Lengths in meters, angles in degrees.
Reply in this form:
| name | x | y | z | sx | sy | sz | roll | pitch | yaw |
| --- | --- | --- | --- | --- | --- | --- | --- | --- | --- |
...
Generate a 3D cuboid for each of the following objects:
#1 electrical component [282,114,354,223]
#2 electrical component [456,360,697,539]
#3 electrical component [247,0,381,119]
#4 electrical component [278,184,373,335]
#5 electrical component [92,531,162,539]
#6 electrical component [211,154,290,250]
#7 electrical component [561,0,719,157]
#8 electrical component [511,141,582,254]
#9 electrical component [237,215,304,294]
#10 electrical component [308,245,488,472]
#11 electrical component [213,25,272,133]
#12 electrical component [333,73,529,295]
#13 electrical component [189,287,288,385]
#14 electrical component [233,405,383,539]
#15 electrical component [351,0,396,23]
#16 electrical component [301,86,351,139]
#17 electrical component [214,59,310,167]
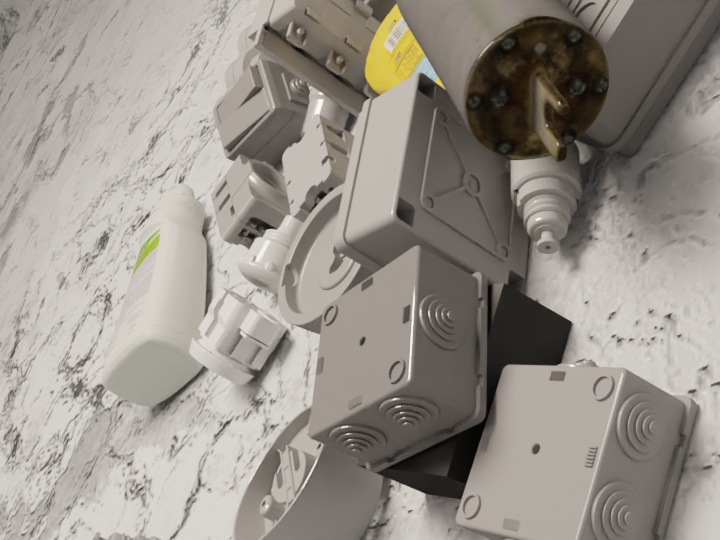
| name | x | y | z | sx | sy | sz | roll | pitch | yaw |
| --- | --- | --- | --- | --- | --- | --- | --- | --- | --- |
| electrical component | -0.020 | -0.069 | 0.832 | 0.050 | 0.056 | 0.089 | -47 | 31 | 25 |
| electrical component | 0.097 | 0.091 | 0.500 | 0.100 | 0.048 | 0.099 | -6 | 60 | 57 |
| electrical component | -0.020 | -0.183 | 0.865 | 0.063 | 0.121 | 0.078 | -22 | 47 | 46 |
| electrical component | 0.000 | 0.000 | 0.731 | 0.108 | 0.060 | 0.108 | -40 | 35 | 35 |
| electrical component | -0.161 | 0.215 | 0.792 | 0.040 | 0.078 | 0.040 | -56 | 14 | 21 |
| electrical component | -0.091 | -0.059 | 0.946 | 0.055 | 0.050 | 0.089 | -52 | 29 | 17 |
| electrical component | 0.146 | -0.129 | 0.610 | 0.113 | 0.057 | 0.078 | -58 | 27 | 7 |
| electrical component | 0.107 | -0.043 | 0.615 | 0.040 | 0.040 | 0.078 | -34 | 38 | 41 |
| electrical component | -0.067 | -0.014 | 0.874 | 0.048 | 0.048 | 0.062 | -1 | 57 | 59 |
| electrical component | 0.019 | 0.046 | 0.560 | 0.100 | 0.048 | 0.099 | -35 | 38 | 41 |
| electrical component | -0.096 | -0.198 | 1.077 | 0.074 | 0.052 | 0.138 | -19 | 49 | 52 |
| electrical component | 0.048 | -0.041 | 0.640 | 0.056 | 0.109 | 0.108 | -24 | 45 | 45 |
| electrical component | -0.098 | 0.054 | 0.850 | 0.057 | 0.058 | 0.078 | -58 | 28 | -1 |
| electrical component | -0.034 | 0.132 | 0.663 | 0.099 | 0.064 | 0.099 | -39 | 35 | 35 |
| electrical component | 0.028 | -0.265 | 0.928 | 0.078 | 0.057 | 0.113 | -44 | 33 | 30 |
| electrical component | -0.028 | -0.132 | 0.922 | 0.040 | 0.040 | 0.046 | 2 | 72 | 59 |
| electrical component | -0.086 | -0.147 | 0.987 | 0.096 | 0.061 | 0.061 | -39 | 56 | 36 |
